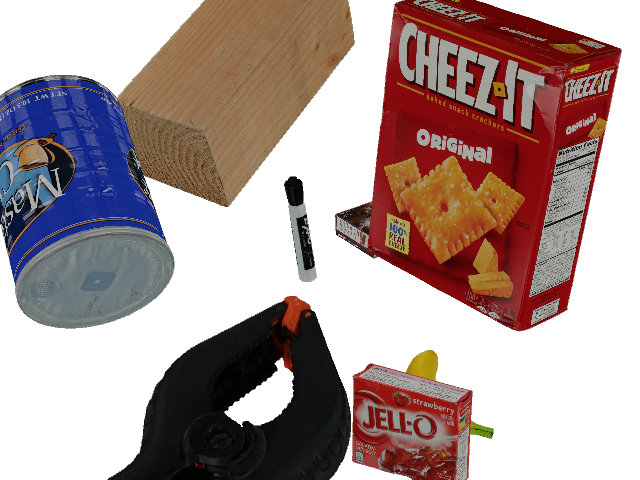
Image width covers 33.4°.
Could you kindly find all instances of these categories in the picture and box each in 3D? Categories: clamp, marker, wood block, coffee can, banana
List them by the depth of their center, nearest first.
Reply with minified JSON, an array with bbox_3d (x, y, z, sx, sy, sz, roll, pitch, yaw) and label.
[{"bbox_3d":[-0.029,0.090,0.387,0.120,0.039,0.171,24,49,17],"label":"clamp"},{"bbox_3d":[-0.167,-0.026,0.722,0.102,0.140,0.103,-17,-32,-11],"label":"coffee can"},{"bbox_3d":[-0.064,-0.140,0.876,0.091,0.205,0.090,21,-31,25],"label":"wood block"},{"bbox_3d":[-0.021,-0.012,1.102,0.020,0.121,0.020,-6,32,4],"label":"marker"},{"bbox_3d":[0.136,0.184,1.268,0.069,0.037,0.198,9,21,-19],"label":"banana"}]

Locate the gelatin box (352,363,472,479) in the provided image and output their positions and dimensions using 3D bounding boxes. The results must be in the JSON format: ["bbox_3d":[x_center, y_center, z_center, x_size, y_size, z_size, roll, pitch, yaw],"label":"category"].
[{"bbox_3d":[0.066,0.138,0.792,0.089,0.073,0.030,12,22,30],"label":"gelatin box"}]

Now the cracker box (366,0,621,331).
[{"bbox_3d":[0.121,-0.061,0.807,0.071,0.214,0.164,-20,37,-38],"label":"cracker box"}]

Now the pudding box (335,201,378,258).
[{"bbox_3d":[0.091,-0.021,1.535,0.113,0.039,0.090,-22,35,-31],"label":"pudding box"}]
